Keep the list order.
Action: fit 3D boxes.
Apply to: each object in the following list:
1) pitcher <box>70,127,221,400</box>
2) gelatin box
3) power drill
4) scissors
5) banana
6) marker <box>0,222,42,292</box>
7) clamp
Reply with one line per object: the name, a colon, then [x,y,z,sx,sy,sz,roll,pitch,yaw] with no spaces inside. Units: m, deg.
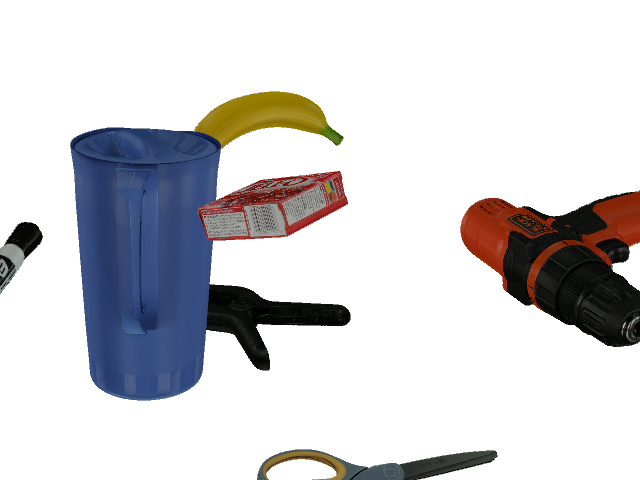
pitcher: [-0.162,0.024,0.981,0.145,0.243,0.148,20,25,39]
gelatin box: [-0.036,-0.026,0.804,0.089,0.030,0.073,-2,18,43]
power drill: [0.217,0.004,0.744,0.187,0.057,0.185,-12,29,-21]
scissors: [0.050,0.204,0.848,0.201,0.096,0.016,4,-44,-7]
banana: [-0.063,-0.123,1.104,0.197,0.037,0.070,-12,51,-39]
marker: [-0.204,0.027,0.656,0.020,0.020,0.121,0,35,17]
clamp: [-0.092,0.092,1.256,0.210,0.036,0.164,13,23,27]
